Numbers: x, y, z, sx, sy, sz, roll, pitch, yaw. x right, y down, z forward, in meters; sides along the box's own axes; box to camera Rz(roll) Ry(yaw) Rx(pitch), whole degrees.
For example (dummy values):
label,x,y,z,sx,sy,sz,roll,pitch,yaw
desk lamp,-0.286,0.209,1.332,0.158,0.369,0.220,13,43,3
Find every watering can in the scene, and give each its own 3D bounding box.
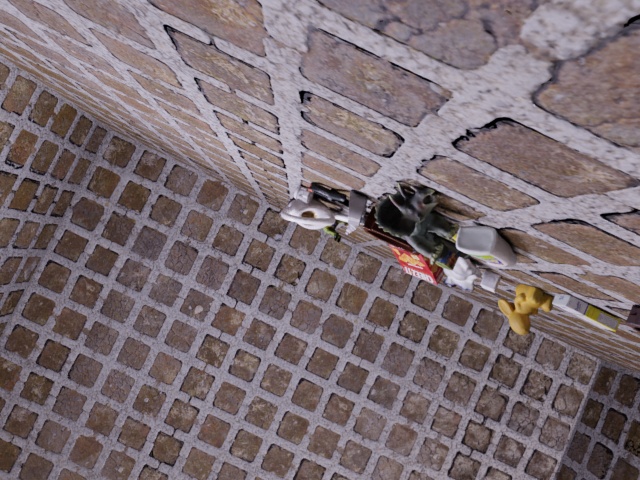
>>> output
label,x,y,z,sx,sy,sz,roll,pitch,yaw
watering can,0.006,-0.103,2.043,0.348,0.102,0.227,2,-160,-19

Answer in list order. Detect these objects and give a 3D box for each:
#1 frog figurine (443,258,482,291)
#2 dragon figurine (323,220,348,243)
label,x,y,z,sx,sy,sz,roll,pitch,yaw
frog figurine,0.511,0.096,1.855,0.139,0.124,0.156,33,145,39
dragon figurine,0.006,-0.106,2.299,0.244,0.122,0.407,33,180,15
